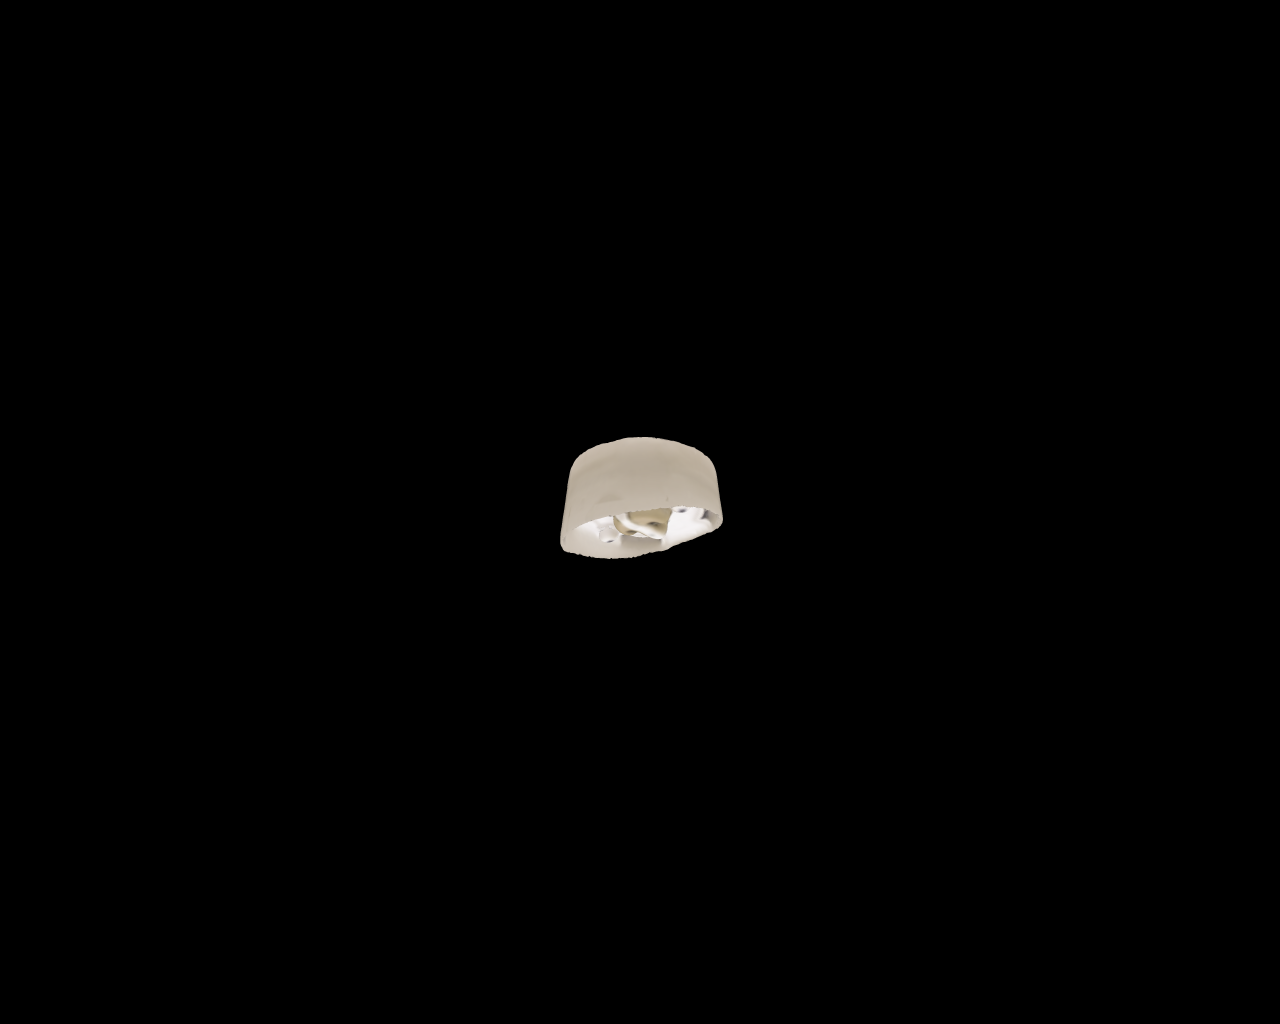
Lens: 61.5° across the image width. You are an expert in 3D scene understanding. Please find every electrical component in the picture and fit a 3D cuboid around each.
[{"bbox_3d":[0.001,-0.003,0.650,0.099,0.064,0.099,0,-27,0],"label":"electrical component"}]
